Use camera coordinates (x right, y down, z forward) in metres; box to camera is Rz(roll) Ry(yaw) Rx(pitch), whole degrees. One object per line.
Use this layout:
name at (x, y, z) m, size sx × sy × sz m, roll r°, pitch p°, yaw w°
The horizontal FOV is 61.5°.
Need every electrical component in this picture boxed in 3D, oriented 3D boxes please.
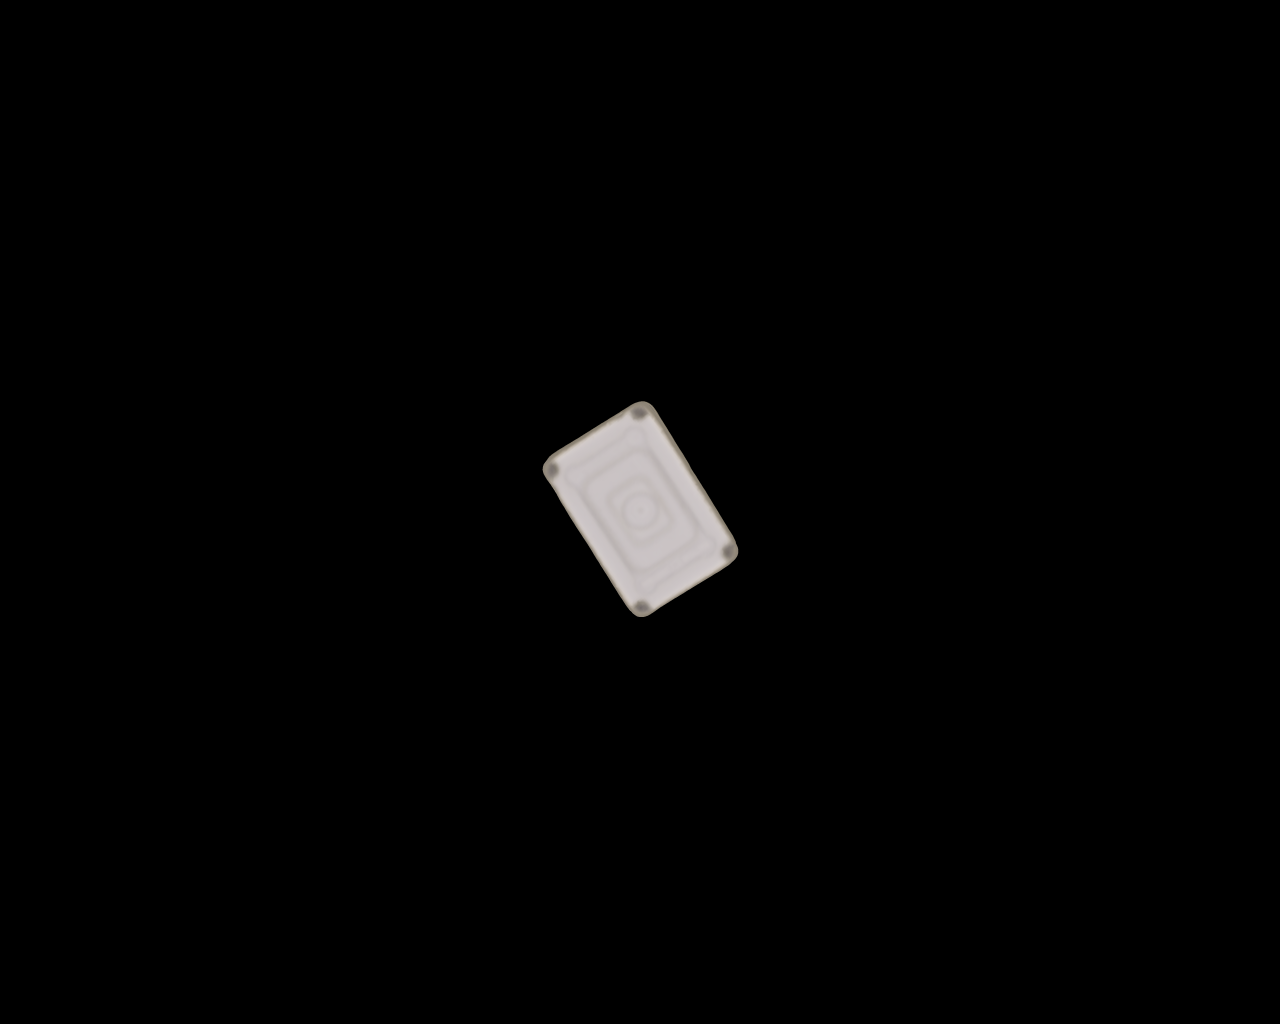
electrical component at (0.001, -0.003, 0.650) m, size 0.078 × 0.113 × 0.057 m, roll -32°, pitch 4°, yaw 2°
